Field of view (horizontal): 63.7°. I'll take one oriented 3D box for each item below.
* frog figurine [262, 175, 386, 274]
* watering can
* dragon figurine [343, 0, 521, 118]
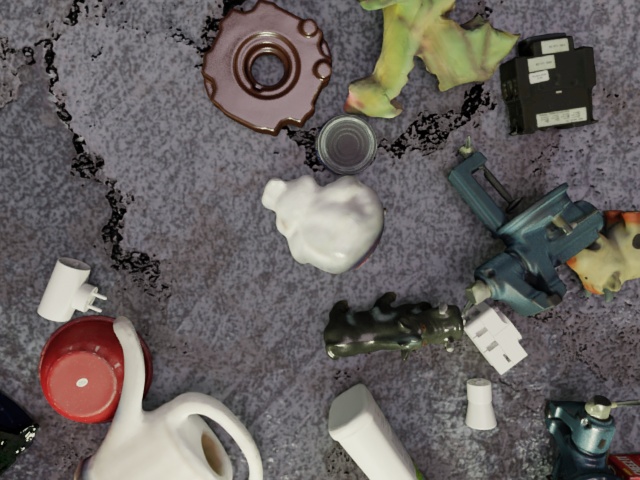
[{"bbox_3d":[0.002,-0.035,0.687,0.158,0.125,0.135,36,113,-17],"label":"frog figurine"},{"bbox_3d":[-0.228,0.274,0.693,0.224,0.105,0.343,-34,109,0],"label":"watering can"},{"bbox_3d":[0.178,-0.317,0.671,0.408,0.125,0.239,-40,129,9],"label":"dragon figurine"}]
